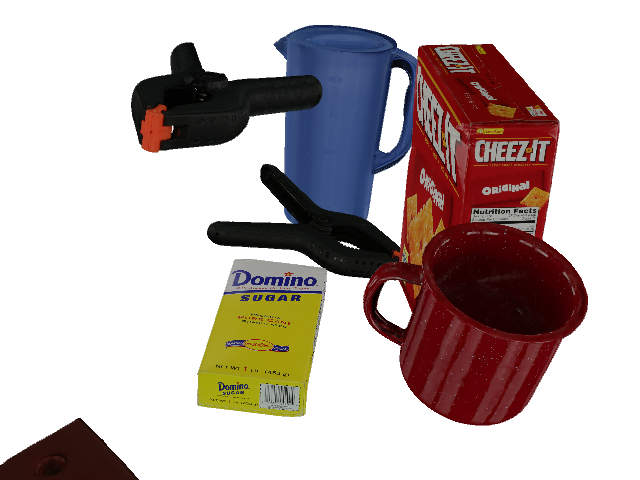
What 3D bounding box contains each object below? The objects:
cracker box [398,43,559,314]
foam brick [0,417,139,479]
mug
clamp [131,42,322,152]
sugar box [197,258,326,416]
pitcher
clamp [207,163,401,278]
[{"bbox_3d":[0.112,-0.024,0.823,0.072,0.214,0.164,-3,29,-8],"label":"cracker box"},{"bbox_3d":[-0.109,0.133,0.494,0.052,0.051,0.078,-30,43,-29],"label":"foam brick"},{"bbox_3d":[0.081,0.047,0.603,0.117,0.082,0.093,15,40,0],"label":"mug"},{"bbox_3d":[-0.086,-0.103,0.744,0.120,0.039,0.171,16,24,24],"label":"clamp"},{"bbox_3d":[-0.049,0.082,0.962,0.093,0.048,0.176,6,35,2],"label":"sugar box"},{"bbox_3d":[0.026,-0.135,1.310,0.144,0.243,0.149,-9,27,-28],"label":"pitcher"},{"bbox_3d":[-0.009,-0.005,1.151,0.210,0.036,0.164,26,36,14],"label":"clamp"}]
